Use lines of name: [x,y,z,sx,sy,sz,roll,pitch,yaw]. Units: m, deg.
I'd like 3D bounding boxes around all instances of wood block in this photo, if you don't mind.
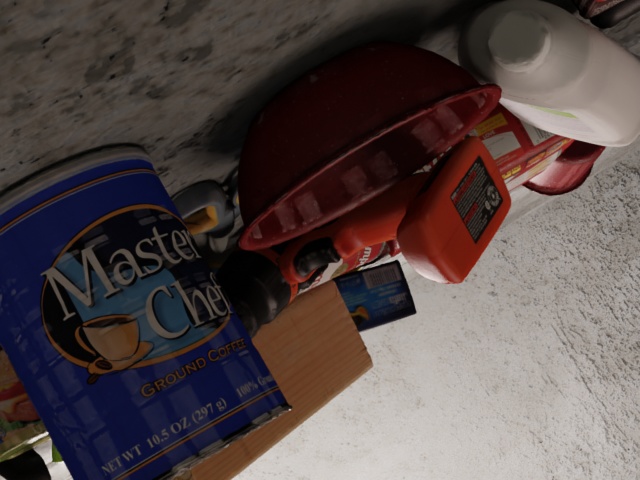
wood block: [-0.064,0.117,0.860,0.090,0.091,0.205,-18,-170,47]

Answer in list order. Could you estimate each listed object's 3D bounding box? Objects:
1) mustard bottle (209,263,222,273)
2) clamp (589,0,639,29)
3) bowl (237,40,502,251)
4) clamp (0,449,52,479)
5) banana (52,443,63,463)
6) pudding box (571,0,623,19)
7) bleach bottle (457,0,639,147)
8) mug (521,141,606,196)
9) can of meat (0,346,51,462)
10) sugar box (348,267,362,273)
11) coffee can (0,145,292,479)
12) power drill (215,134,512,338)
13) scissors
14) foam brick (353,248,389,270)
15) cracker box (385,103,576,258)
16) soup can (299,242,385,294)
mustard bottle: [-0.101,0.058,0.805,0.096,0.058,0.191,-23,-173,16]
clamp: [0.289,-0.211,0.706,0.210,0.036,0.164,-36,171,35]
bowl: [0.014,-0.058,0.570,0.162,0.055,0.162,-30,173,-4]
clamp: [-0.210,0.126,0.682,0.172,0.039,0.120,-6,-171,15]
banana: [-0.181,0.129,1.005,0.198,0.069,0.037,-32,-177,-1]
pudding box: [0.190,-0.171,0.569,0.113,0.039,0.090,-30,173,-3]
bleach bottle: [0.146,-0.102,0.645,0.250,0.103,0.068,-6,111,-71]
mug: [0.220,-0.100,1.036,0.117,0.093,0.081,6,164,-1]
can of meat: [-0.168,0.072,0.615,0.101,0.084,0.058,-25,171,-36]
sugar box: [-0.019,0.068,1.125,0.176,0.048,0.093,-50,-179,-29]
coffee can: [-0.091,0.043,0.492,0.103,0.140,0.103,-30,173,-4]
power drill: [0.016,0.004,0.683,0.188,0.057,0.184,-12,-151,40]
scissors: [-0.052,-0.021,0.711,0.096,0.016,0.201,-31,173,5]
foam brick: [0.049,-0.008,1.061,0.051,0.053,0.078,-34,171,22]
cracker box: [0.119,-0.065,0.889,0.164,0.072,0.214,-29,174,-3]
soup can: [-0.006,0.001,0.844,0.102,0.068,0.069,-23,170,-42]
